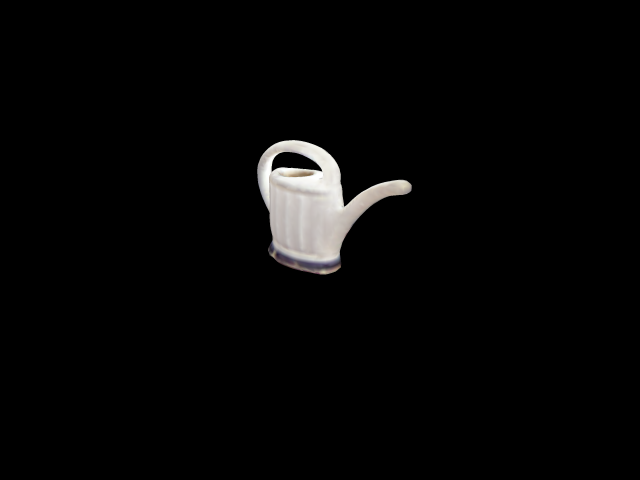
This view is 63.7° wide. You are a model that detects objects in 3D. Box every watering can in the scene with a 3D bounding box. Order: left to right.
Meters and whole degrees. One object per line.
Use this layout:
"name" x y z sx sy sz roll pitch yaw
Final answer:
"watering can" 0.003 -0.043 0.850 0.105 0.220 0.350 -18 28 -38
